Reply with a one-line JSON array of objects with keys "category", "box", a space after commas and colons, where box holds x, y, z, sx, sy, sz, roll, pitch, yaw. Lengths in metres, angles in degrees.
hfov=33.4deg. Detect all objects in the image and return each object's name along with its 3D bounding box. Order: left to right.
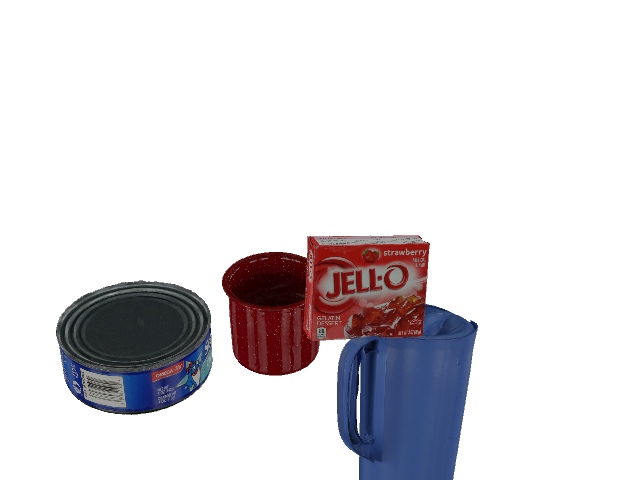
[{"category": "tuna can", "box": [-0.104, 0.060, 0.603, 0.086, 0.034, 0.086, 0, 31, 0]}, {"category": "mug", "box": [-0.033, 0.064, 0.983, 0.117, 0.081, 0.093, -28, 41, -36]}, {"category": "gelatin box", "box": [0.033, 0.035, 0.789, 0.089, 0.073, 0.030, -1, 15, -13]}, {"category": "pitcher", "box": [0.096, 0.202, 1.235, 0.149, 0.243, 0.145, 5, 14, 7]}]
